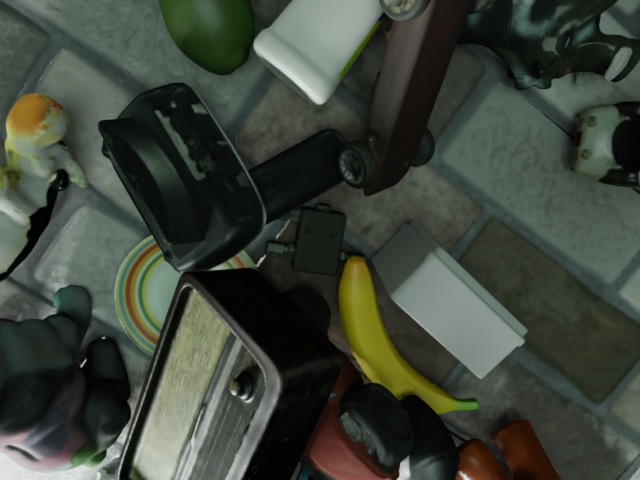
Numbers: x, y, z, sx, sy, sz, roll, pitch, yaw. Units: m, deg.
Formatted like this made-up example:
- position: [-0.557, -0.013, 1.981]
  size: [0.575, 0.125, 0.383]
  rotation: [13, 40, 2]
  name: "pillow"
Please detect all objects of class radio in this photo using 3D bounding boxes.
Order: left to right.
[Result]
- position: [-0.081, 0.149, 0.435]
  size: [0.073, 0.131, 0.229]
  rotation: [-3, 122, -49]
  name: "radio"

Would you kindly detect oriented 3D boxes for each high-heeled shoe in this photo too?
- position: [0.054, 0.258, 0.520]
  size: [0.086, 0.145, 0.248]
  rotation: [7, 141, -28]
  name: "high-heeled shoe"

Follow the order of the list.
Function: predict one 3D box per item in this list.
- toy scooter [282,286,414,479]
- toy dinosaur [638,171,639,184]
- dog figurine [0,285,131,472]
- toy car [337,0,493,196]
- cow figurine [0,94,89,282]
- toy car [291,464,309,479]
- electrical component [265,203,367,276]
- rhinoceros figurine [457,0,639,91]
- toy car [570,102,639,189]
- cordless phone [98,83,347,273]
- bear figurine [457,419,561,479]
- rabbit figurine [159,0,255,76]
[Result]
- position: [-0.012, 0.145, 0.474]
  size: [0.135, 0.075, 0.184]
  rotation: [-45, 65, 20]
  name: "toy scooter"
- position: [0.352, -0.088, 0.383]
  size: [0.192, 0.131, 0.405]
  rotation: [23, 67, 5]
  name: "toy dinosaur"
- position: [-0.238, 0.131, 0.396]
  size: [0.108, 0.219, 0.191]
  rotation: [-20, 102, 3]
  name: "dog figurine"
- position: [0.065, -0.122, 0.408]
  size: [0.089, 0.053, 0.202]
  rotation: [-27, 147, -36]
  name: "toy car"
- position: [-0.244, -0.033, 0.430]
  size: [0.167, 0.098, 0.068]
  rotation: [-47, 67, 0]
  name: "cow figurine"
- position: [-0.032, 0.264, 0.504]
  size: [0.103, 0.109, 0.161]
  rotation: [27, 90, 8]
  name: "toy car"
- position: [-0.001, -0.001, 0.487]
  size: [0.094, 0.021, 0.063]
  rotation: [10, 101, -6]
  name: "electrical component"
- position: [0.173, -0.181, 0.437]
  size: [0.190, 0.073, 0.112]
  rotation: [12, 100, -7]
  name: "rhinoceros figurine"
- position: [0.326, -0.079, 0.482]
  size: [0.202, 0.056, 0.073]
  rotation: [4, 95, -7]
  name: "toy car"
- position: [-0.070, -0.072, 0.444]
  size: [0.184, 0.088, 0.146]
  rotation: [-30, 84, -17]
  name: "cordless phone"
- position: [0.154, 0.288, 0.531]
  size: [0.120, 0.132, 0.195]
  rotation: [-3, 139, -38]
  name: "bear figurine"
- position: [-0.075, -0.211, 0.390]
  size: [0.159, 0.121, 0.170]
  rotation: [22, 115, -11]
  name: "rabbit figurine"
